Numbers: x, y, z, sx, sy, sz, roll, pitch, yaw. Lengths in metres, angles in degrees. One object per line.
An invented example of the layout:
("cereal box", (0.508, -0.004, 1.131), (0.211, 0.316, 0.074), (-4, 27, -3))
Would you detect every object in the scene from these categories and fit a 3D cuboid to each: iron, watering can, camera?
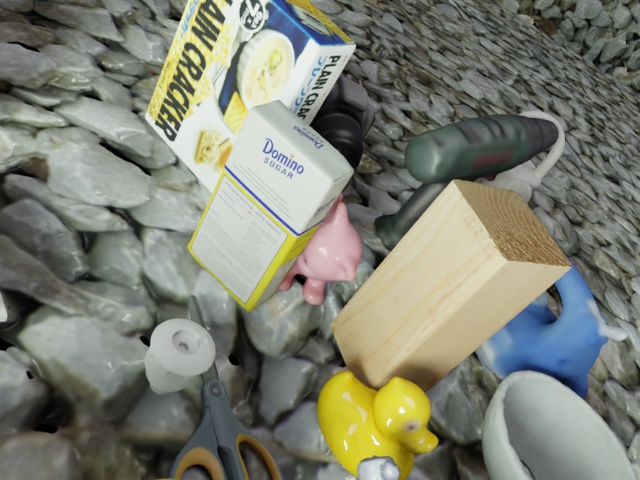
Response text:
("iron", (0.245, 0.056, 0.684), (0.119, 0.141, 0.258), (7, 45, -33))
("watering can", (0.270, -0.095, 0.825), (0.101, 0.194, 0.172), (16, 41, -24))
("camera", (0.011, -0.161, 0.767), (0.143, 0.100, 0.136), (20, 39, -20))

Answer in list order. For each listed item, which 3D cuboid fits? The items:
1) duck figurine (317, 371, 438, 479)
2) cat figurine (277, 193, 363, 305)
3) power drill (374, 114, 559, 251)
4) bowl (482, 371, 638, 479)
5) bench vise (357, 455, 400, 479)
("duck figurine", (0.053, 0.146, 0.479), (0.104, 0.086, 0.078), (48, 38, 15))
("cat figurine", (0.005, 0.002, 0.571), (0.067, 0.117, 0.128), (26, 38, -13))
("power drill", (0.168, -0.070, 0.704), (0.230, 0.208, 0.075), (-8, 54, -43))
("bowl", (0.213, 0.214, 0.542), (0.168, 0.074, 0.167), (22, 39, -19))
("bench vise", (0.075, 0.215, 0.309), (0.122, 0.219, 0.207), (-16, 60, -47))
